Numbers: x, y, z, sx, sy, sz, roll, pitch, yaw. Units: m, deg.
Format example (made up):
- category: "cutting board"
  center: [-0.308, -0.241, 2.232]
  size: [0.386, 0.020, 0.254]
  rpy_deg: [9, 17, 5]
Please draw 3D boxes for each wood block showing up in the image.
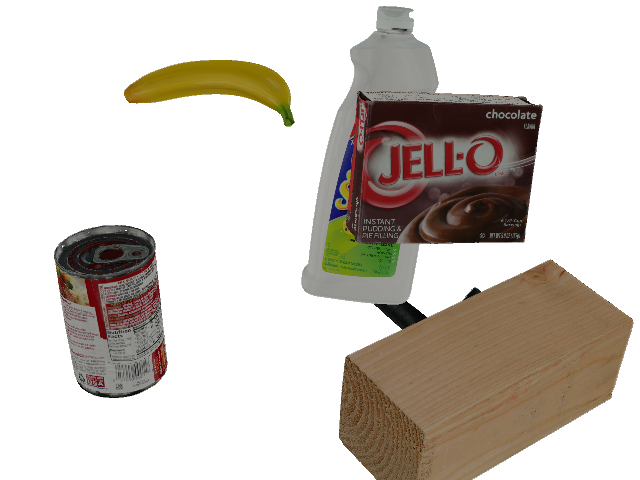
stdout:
- category: "wood block"
  center: [0.123, 0.105, 0.803]
  size: [0.205, 0.090, 0.091]
  rpy_deg: [-22, 44, -29]

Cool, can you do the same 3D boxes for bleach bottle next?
- category: "bleach bottle"
  center: [0.044, -0.074, 0.920]
  size: [0.102, 0.251, 0.068]
  rpy_deg: [7, 17, 5]

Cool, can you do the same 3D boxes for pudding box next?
- category: "pudding box"
  center: [0.076, -0.046, 0.666]
  size: [0.113, 0.090, 0.039]
  rpy_deg: [-1, 21, -13]

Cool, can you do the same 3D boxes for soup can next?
- category: "soup can"
  center: [-0.143, 0.050, 0.742]
  size: [0.068, 0.102, 0.068]
  rpy_deg: [-1, 29, 1]

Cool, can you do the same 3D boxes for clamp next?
- category: "clamp"
  center: [0.128, 0.094, 1.083]
  size: [0.120, 0.039, 0.171]
  rpy_deg: [-7, 34, -9]

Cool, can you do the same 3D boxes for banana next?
- category: "banana"
  center: [-0.112, -0.166, 1.143]
  size: [0.198, 0.037, 0.069]
  rpy_deg: [9, 46, 18]
